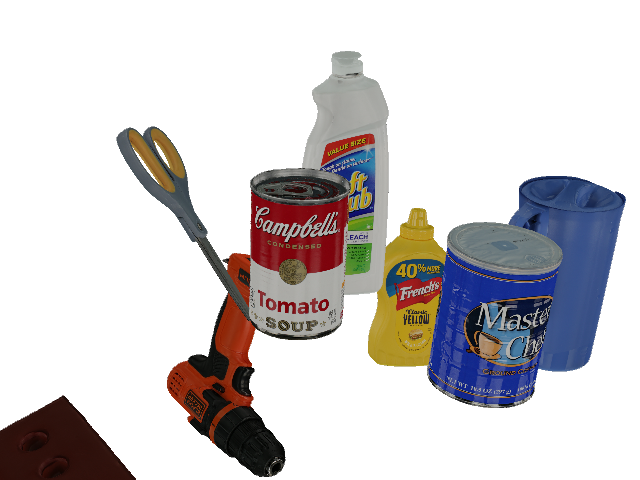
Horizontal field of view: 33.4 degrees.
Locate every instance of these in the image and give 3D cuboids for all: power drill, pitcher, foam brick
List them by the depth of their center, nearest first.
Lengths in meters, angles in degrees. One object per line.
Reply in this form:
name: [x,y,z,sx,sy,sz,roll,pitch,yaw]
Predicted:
foam brick: [-0.122,0.125,0.512,0.052,0.051,0.078,-29,42,-27]
power drill: [-0.072,0.121,1.074,0.057,0.188,0.185,13,15,-46]
pitcher: [0.306,0.047,1.394,0.149,0.243,0.145,5,23,6]

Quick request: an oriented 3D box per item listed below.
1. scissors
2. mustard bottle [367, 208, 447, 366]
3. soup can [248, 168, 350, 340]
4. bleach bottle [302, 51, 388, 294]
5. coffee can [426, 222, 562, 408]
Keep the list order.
scissors: [-0.115,-0.025,0.968,0.016,0.201,0.096,-29,23,18]
mustard bottle: [0.112,0.055,1.297,0.096,0.192,0.058,0,14,-13]
soup can: [-0.016,0.009,0.732,0.068,0.102,0.068,2,22,-1]
bleach bottle: [0.019,-0.068,1.098,0.102,0.251,0.068,0,25,1]
coffee can: [0.157,0.067,0.977,0.103,0.140,0.103,5,23,-2]
